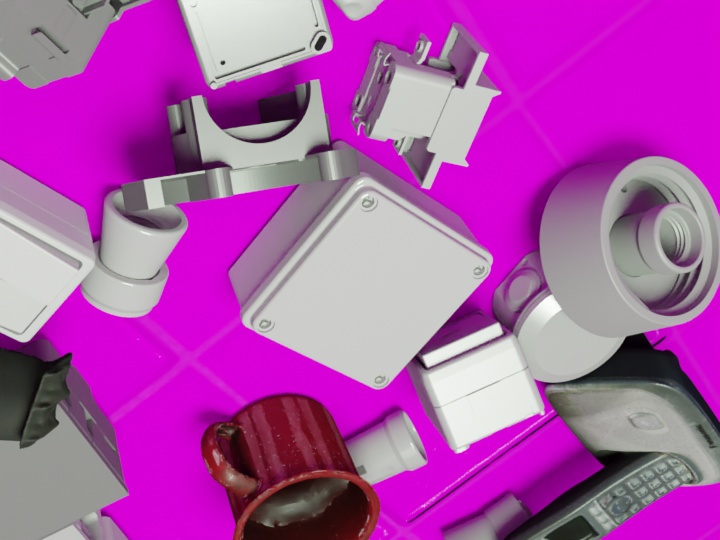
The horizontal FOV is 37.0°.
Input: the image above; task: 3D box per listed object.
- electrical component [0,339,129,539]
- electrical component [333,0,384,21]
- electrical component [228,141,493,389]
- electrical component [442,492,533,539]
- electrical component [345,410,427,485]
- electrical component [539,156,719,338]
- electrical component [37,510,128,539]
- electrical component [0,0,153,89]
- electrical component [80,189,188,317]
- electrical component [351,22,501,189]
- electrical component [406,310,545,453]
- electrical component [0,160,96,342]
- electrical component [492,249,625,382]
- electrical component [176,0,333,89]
[{"bbox_3d":[-0.222,0.113,0.607,0.150,0.061,0.089,-26,129,-2],"label":"electrical component"},{"bbox_3d":[0.010,-0.153,0.525,0.061,0.035,0.035,-40,129,6],"label":"electrical component"},{"bbox_3d":[0.000,0.000,0.617,0.109,0.056,0.108,29,110,-35],"label":"electrical component"},{"bbox_3d":[0.101,0.199,0.812,0.065,0.044,0.044,-35,129,-1],"label":"electrical component"},{"bbox_3d":[0.016,0.121,0.724,0.046,0.040,0.040,-27,130,6],"label":"electrical component"},{"bbox_3d":[0.167,-0.015,0.634,0.108,0.060,0.108,4,82,-30],"label":"electrical component"},{"bbox_3d":[-0.241,0.207,0.669,0.186,0.060,0.105,-26,129,-2],"label":"electrical component"},{"bbox_3d":[-0.156,-0.137,0.443,0.079,0.063,0.121,-7,141,37],"label":"electrical component"},{"bbox_3d":[-0.121,-0.009,0.570,0.045,0.045,0.055,11,120,-28],"label":"electrical component"},{"bbox_3d":[0.032,-0.090,0.575,0.064,0.042,0.081,10,119,-23],"label":"electrical component"},{"bbox_3d":[0.065,0.062,0.674,0.062,0.096,0.061,-24,102,-4],"label":"electrical component"},{"bbox_3d":[-0.187,-0.015,0.528,0.061,0.061,0.096,-46,128,14],"label":"electrical component"},{"bbox_3d":[0.129,0.028,0.692,0.080,0.051,0.080,-11,127,-14],"label":"electrical component"},{"bbox_3d":[-0.058,-0.143,0.492,0.062,0.061,0.096,-19,122,-5],"label":"electrical component"}]
